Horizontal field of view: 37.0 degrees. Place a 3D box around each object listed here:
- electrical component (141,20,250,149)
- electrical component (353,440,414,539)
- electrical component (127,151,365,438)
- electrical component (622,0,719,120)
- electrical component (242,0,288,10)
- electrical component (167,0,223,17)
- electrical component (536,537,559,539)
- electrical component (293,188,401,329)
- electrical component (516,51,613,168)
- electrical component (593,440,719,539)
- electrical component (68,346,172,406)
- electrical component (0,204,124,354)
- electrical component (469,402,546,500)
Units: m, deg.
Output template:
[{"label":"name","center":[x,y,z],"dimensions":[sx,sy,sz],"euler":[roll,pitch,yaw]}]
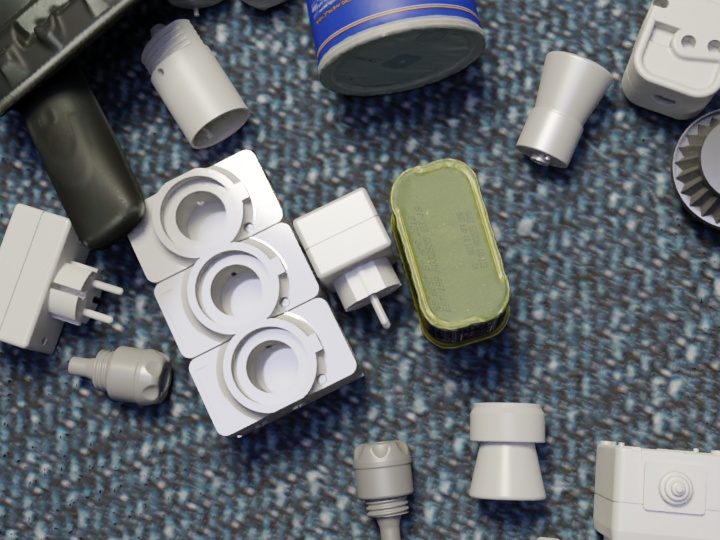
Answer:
[{"label":"electrical component","center":[-0.110,-0.123,0.688],"dimensions":[0.043,0.043,0.081],"euler":[-33,80,-1]},{"label":"electrical component","center":[0.016,0.134,0.642],"dimensions":[0.035,0.035,0.061],"euler":[-7,83,4]},{"label":"electrical component","center":[-0.071,0.015,0.654],"dimensions":[0.089,0.061,0.150],"euler":[-27,80,0]},{"label":"electrical component","center":[0.200,-0.144,0.657],"dimensions":[0.054,0.059,0.095],"euler":[21,84,8]},{"label":"electrical component","center":[-0.064,-0.196,0.686],"dimensions":[0.043,0.062,0.043],"euler":[-1,81,5]},{"label":"electrical component","center":[-0.110,-0.208,0.703],"dimensions":[0.040,0.040,0.078],"euler":[-9,80,3]},{"label":"electrical component","center":[0.125,0.178,0.624],"dimensions":[0.046,0.040,0.040],"euler":[7,82,0]},{"label":"electrical component","center":[0.000,0.000,0.648],"dimensions":[0.047,0.065,0.076],"euler":[-26,80,0]},{"label":"electrical component","center":[0.124,-0.096,0.667],"dimensions":[0.044,0.044,0.065],"euler":[23,88,8]},{"label":"electrical component","center":[0.168,0.129,0.599],"dimensions":[0.062,0.096,0.061],"euler":[4,82,5]},{"label":"electrical component","center":[-0.150,0.064,0.667],"dimensions":[0.061,0.035,0.035],"euler":[8,82,8]},{"label":"electrical component","center":[-0.186,0.012,0.671],"dimensions":[0.076,0.047,0.083],"euler":[17,83,7]},{"label":"electrical component","center":[0.087,0.107,0.635],"dimensions":[0.045,0.045,0.055],"euler":[1,81,5]}]
